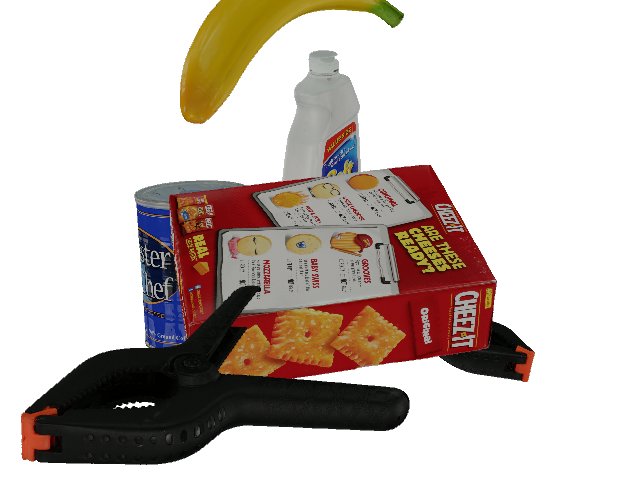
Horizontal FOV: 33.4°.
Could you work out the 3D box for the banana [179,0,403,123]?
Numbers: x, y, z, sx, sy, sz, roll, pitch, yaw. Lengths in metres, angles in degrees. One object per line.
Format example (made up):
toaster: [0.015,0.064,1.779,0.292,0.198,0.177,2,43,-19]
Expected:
banana: [-0.024,-0.139,0.670,0.197,0.069,0.037,-33,-4,-35]

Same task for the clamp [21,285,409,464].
clamp: [-0.076,0.081,0.623,0.209,0.036,0.165,-9,27,-30]

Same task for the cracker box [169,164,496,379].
cracker box: [0.001,0.023,0.793,0.213,0.072,0.164,-7,36,-9]

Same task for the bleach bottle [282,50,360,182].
bleach bottle: [-0.002,-0.076,1.144,0.068,0.251,0.102,22,33,40]

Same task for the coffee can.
coffee can: [-0.114,0.023,0.974,0.103,0.140,0.103,-2,14,0]

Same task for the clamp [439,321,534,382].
clamp: [0.123,0.082,0.996,0.172,0.039,0.120,20,31,22]
